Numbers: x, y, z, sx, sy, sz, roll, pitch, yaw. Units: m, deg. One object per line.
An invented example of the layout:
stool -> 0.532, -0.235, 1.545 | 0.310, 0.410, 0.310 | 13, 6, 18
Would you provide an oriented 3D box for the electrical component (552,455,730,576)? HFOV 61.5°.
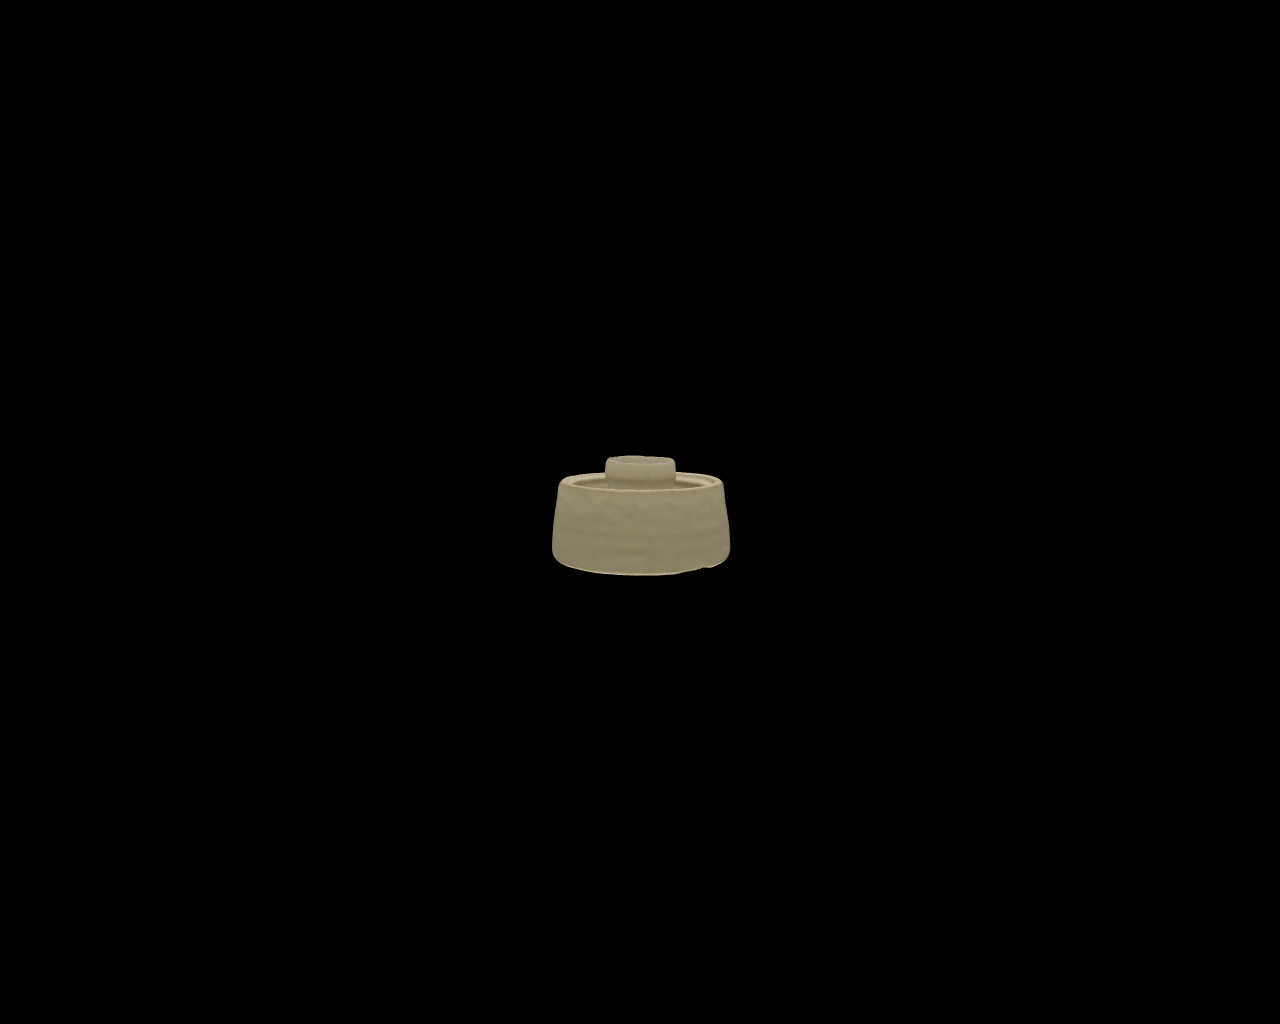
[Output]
electrical component -> 0.001, -0.003, 0.650 | 0.108, 0.060, 0.108 | 0, 9, 0
